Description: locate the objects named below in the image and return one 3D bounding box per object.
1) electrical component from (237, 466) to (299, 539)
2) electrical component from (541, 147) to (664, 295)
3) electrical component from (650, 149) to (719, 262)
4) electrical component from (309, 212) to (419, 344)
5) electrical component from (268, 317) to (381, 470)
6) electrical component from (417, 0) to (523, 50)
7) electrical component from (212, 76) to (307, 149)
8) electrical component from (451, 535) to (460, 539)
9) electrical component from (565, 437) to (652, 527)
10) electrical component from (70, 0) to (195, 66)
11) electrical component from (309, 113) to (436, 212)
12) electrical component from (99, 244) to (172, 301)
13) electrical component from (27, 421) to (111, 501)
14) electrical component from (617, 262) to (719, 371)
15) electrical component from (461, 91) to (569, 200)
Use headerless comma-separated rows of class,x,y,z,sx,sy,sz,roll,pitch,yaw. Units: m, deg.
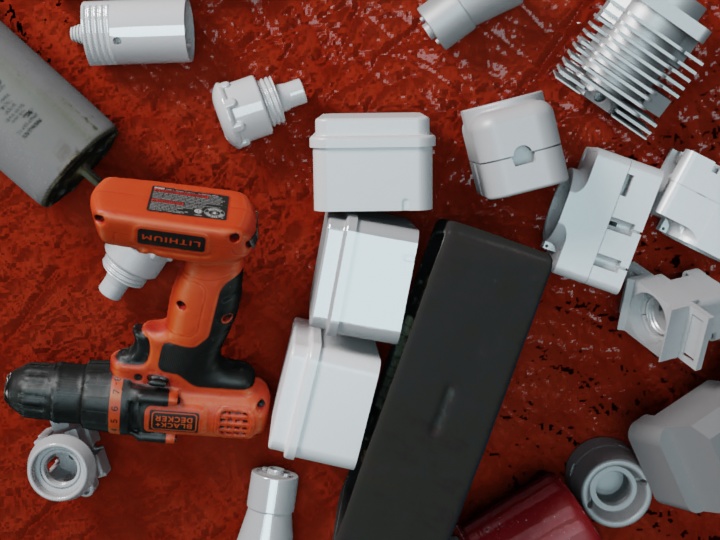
electrical component,-0.066,0.176,0.780,0.044,0.044,0.065,8,93,-1
electrical component,0.163,-0.036,0.746,0.056,0.050,0.089,19,97,-2
electrical component,0.247,-0.039,0.745,0.089,0.050,0.055,26,96,-3
electrical component,0.000,0.000,0.721,0.057,0.113,0.078,10,97,-4
electrical component,-0.025,0.080,0.731,0.057,0.113,0.078,13,97,-4
electrical component,0.072,-0.181,0.733,0.065,0.044,0.044,-35,96,9
electrical component,-0.068,-0.114,0.742,0.062,0.048,0.048,-20,97,-4
electrical component,0.040,0.252,0.755,0.109,0.108,0.056,-35,99,5
electrical component,0.179,0.153,0.772,0.055,0.047,0.055,0,97,0
electrical component,-0.157,-0.162,0.736,0.081,0.043,0.043,-2,97,1
electrical component,0.008,-0.074,0.711,0.078,0.113,0.057,-1,100,1
electrical component,-0.161,-0.007,0.756,0.048,0.048,0.062,35,105,-4
electrical component,-0.209,0.136,0.768,0.048,0.055,0.066,-17,97,3
electrical component,0.220,0.028,0.743,0.064,0.081,0.042,-12,123,-24
electrical component,0.101,-0.084,0.718,0.054,0.095,0.059,-14,97,2
